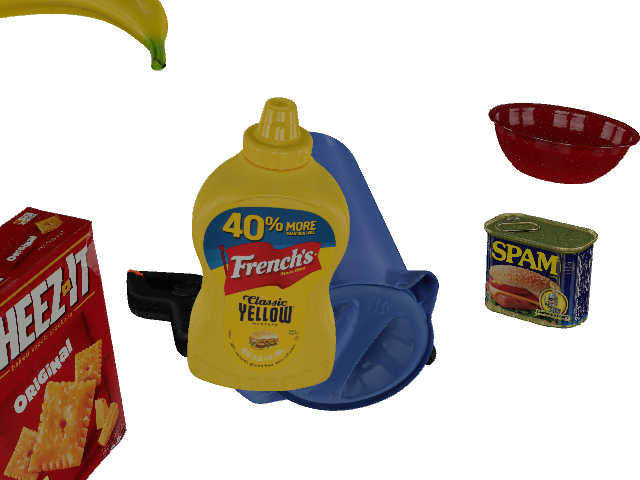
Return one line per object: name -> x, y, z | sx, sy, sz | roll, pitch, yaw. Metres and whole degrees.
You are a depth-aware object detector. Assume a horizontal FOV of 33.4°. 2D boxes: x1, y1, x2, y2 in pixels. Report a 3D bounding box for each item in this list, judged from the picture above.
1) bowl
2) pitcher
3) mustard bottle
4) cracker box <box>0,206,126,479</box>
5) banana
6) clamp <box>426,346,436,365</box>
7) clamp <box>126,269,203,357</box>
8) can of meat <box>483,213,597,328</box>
bowl -> 0.258, -0.102, 1.154 | 0.162, 0.055, 0.162 | 6, 22, -3
pitcher -> -0.007, 0.020, 0.896 | 0.149, 0.145, 0.243 | 1, 37, -13
mustard bottle -> -0.031, 0.003, 0.659 | 0.096, 0.192, 0.058 | 4, 31, -4
cracker box -> -0.227, 0.108, 0.816 | 0.072, 0.214, 0.164 | 10, 32, 21
banana -> -0.193, -0.182, 0.820 | 0.198, 0.069, 0.037 | 15, -38, 19
clamp -> 0.068, 0.080, 1.195 | 0.120, 0.171, 0.039 | 6, -43, -1
clamp -> -0.135, 0.066, 1.075 | 0.210, 0.036, 0.164 | 12, 20, 37
can of meat -> 0.203, 0.028, 0.996 | 0.102, 0.084, 0.057 | 16, 28, 37
